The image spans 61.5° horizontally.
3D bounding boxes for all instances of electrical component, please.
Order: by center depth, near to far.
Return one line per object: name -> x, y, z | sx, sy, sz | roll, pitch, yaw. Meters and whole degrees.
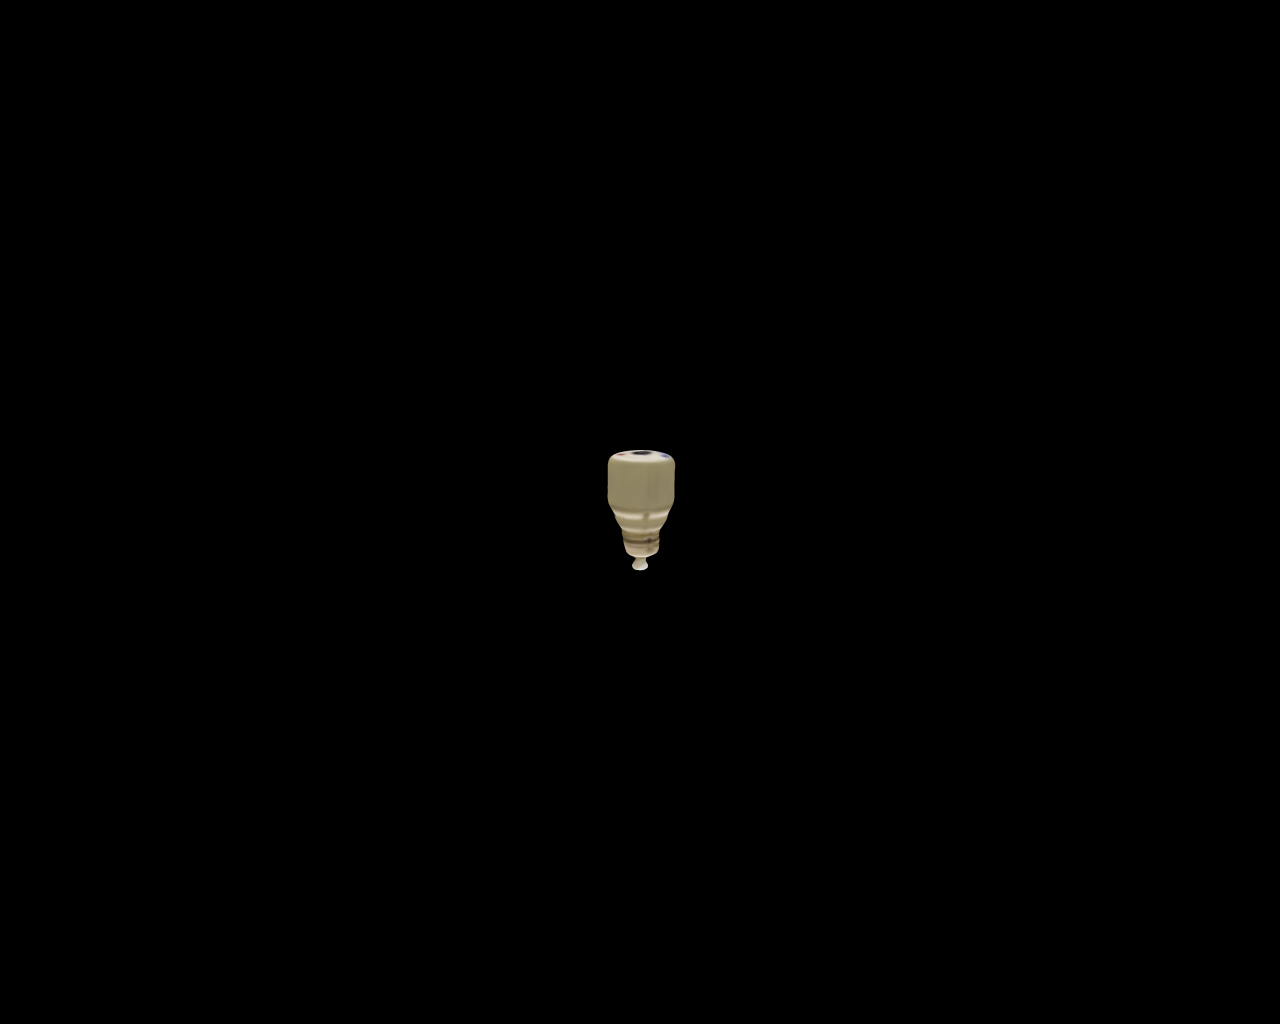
electrical component -> 0.001, -0.003, 0.650 | 0.040, 0.078, 0.040 | 0, 13, 0
